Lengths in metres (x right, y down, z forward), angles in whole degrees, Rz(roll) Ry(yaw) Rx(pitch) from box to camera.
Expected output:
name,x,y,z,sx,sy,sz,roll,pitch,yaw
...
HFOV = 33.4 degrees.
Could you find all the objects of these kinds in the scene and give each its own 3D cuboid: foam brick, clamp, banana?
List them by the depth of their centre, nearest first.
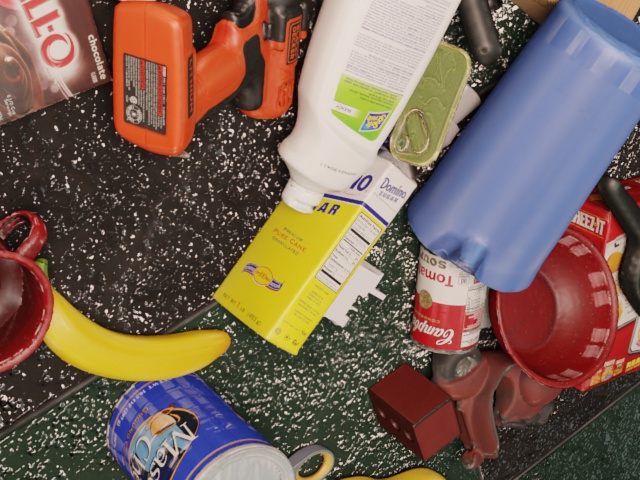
name,x,y,z,sx,sy,sz,roll,pitch,yaw
banana,-0.155,0.080,0.856,0.197,0.037,0.069,28,93,-41
clamp,0.115,-0.229,0.876,0.039,0.120,0.171,-22,127,18
foam brick,0.093,0.169,1.056,0.051,0.078,0.053,-33,126,-18
clamp,0.352,-0.010,1.098,0.164,0.036,0.210,-30,124,-24

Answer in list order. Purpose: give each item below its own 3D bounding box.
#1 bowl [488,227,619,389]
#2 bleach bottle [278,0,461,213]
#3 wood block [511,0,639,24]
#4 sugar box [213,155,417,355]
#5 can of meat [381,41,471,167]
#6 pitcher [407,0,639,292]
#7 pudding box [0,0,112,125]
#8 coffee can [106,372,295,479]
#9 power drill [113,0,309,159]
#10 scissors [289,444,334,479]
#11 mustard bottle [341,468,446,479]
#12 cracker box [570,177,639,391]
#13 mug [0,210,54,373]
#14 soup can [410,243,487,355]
name,x,y,z,sx,sy,sz,roll,pitch,yaw
bowl,0.222,0.067,1.066,0.161,0.055,0.162,4,82,-30
bleach bottle,0.028,-0.136,0.817,0.102,0.068,0.251,17,112,-26
wood block,0.262,-0.290,0.959,0.090,0.090,0.206,25,94,-42
sugar box,-0.006,0.001,0.893,0.048,0.093,0.176,35,87,-41
can of meat,0.067,-0.123,0.895,0.057,0.084,0.102,11,103,-40
pitcher,0.191,-0.087,0.930,0.144,0.149,0.243,7,128,-35
pudding box,-0.200,-0.145,0.716,0.089,0.039,0.113,-27,124,-24
coffee can,-0.100,0.181,0.875,0.102,0.140,0.103,-16,119,-30
power drill,-0.068,-0.152,0.750,0.187,0.057,0.184,-40,141,-51
scissors,-0.051,0.221,1.002,0.201,0.016,0.096,37,82,-47
mustard bottle,0.090,0.289,1.121,0.191,0.058,0.096,1,106,-37
cracker box,0.335,0.042,1.180,0.163,0.072,0.214,-13,117,-33
mug,-0.236,0.027,0.742,0.117,0.082,0.093,-53,131,-5
soup can,0.125,0.050,1.029,0.068,0.069,0.102,-10,116,-33
